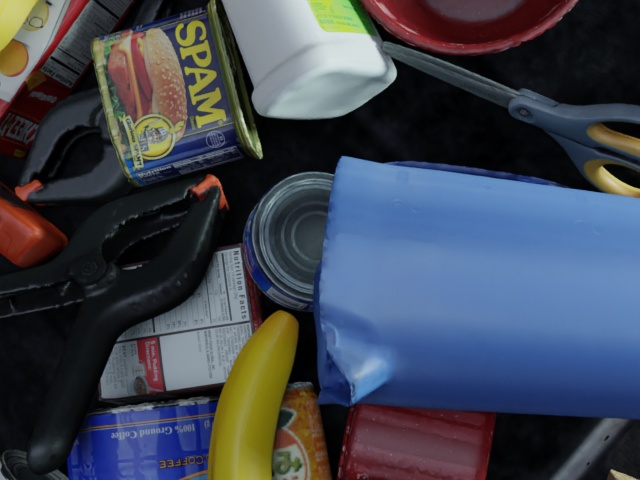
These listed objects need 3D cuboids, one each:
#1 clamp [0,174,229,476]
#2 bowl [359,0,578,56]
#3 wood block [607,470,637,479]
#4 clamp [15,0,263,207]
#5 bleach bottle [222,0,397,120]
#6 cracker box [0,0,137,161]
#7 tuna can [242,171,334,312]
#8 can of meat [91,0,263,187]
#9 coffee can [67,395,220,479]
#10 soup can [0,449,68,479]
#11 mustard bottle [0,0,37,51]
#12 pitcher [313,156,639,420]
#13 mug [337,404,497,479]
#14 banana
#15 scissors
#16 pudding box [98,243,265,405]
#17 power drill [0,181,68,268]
[{"bbox_3d":[-0.134,0.037,0.650,0.209,0.036,0.165,-34,52,-16],"label":"clamp"},{"bbox_3d":[0.097,-0.188,0.676,0.162,0.055,0.162,-2,83,12],"label":"bowl"},{"bbox_3d":[0.172,0.244,0.590,0.091,0.090,0.206,20,88,13],"label":"wood block"},{"bbox_3d":[-0.126,-0.073,0.722,0.171,0.039,0.120,-46,73,3],"label":"clamp"},{"bbox_3d":[-0.041,-0.201,0.685,0.068,0.102,0.251,-32,76,33],"label":"bleach bottle"},{"bbox_3d":[-0.215,-0.188,0.738,0.164,0.072,0.214,37,93,14],"label":"cracker box"},{"bbox_3d":[-0.004,0.001,0.671,0.086,0.034,0.086,2,78,-11],"label":"tuna can"},{"bbox_3d":[-0.090,-0.091,0.674,0.084,0.057,0.102,-15,79,5],"label":"can of meat"},{"bbox_3d":[-0.100,0.171,0.652,0.103,0.102,0.140,-9,81,11],"label":"coffee can"},{"bbox_3d":[-0.208,0.196,0.692,0.068,0.068,0.102,37,92,14],"label":"soup can"},{"bbox_3d":[-0.181,-0.206,0.664,0.192,0.058,0.096,-43,77,6],"label":"mustard bottle"},{"bbox_3d":[0.120,0.025,0.569,0.243,0.145,0.149,5,82,5],"label":"pitcher"},{"bbox_3d":[0.055,0.128,0.621,0.081,0.117,0.093,11,120,8],"label":"mug"},{"bbox_3d":[-0.032,0.142,0.617,0.069,0.037,0.198,-6,80,-24],"label":"banana"},{"bbox_3d":[0.134,-0.067,0.648,0.202,0.096,0.016,19,64,27],"label":"scissors"},{"bbox_3d":[-0.092,0.056,0.698,0.113,0.039,0.090,-9,79,9],"label":"pudding box"},{"bbox_3d":[-0.259,0.051,0.726,0.184,0.057,0.187,39,92,11],"label":"power drill"}]
